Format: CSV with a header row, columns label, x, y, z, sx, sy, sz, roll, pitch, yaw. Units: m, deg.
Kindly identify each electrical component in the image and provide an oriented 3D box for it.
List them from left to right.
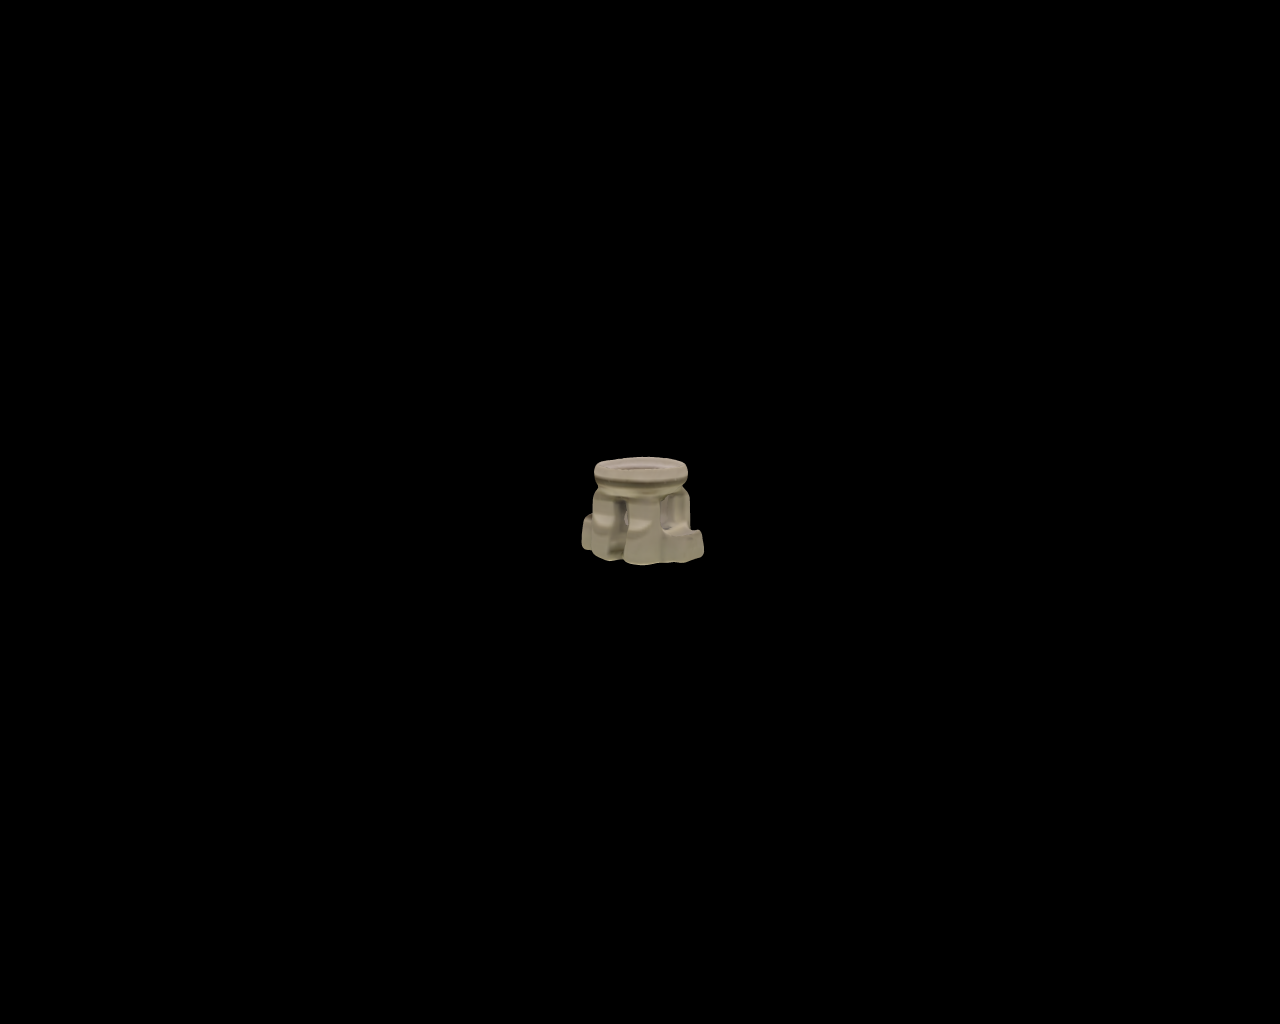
label,x,y,z,sx,sy,sz,roll,pitch,yaw
electrical component,0.001,-0.003,0.650,0.078,0.057,0.058,8,14,35
